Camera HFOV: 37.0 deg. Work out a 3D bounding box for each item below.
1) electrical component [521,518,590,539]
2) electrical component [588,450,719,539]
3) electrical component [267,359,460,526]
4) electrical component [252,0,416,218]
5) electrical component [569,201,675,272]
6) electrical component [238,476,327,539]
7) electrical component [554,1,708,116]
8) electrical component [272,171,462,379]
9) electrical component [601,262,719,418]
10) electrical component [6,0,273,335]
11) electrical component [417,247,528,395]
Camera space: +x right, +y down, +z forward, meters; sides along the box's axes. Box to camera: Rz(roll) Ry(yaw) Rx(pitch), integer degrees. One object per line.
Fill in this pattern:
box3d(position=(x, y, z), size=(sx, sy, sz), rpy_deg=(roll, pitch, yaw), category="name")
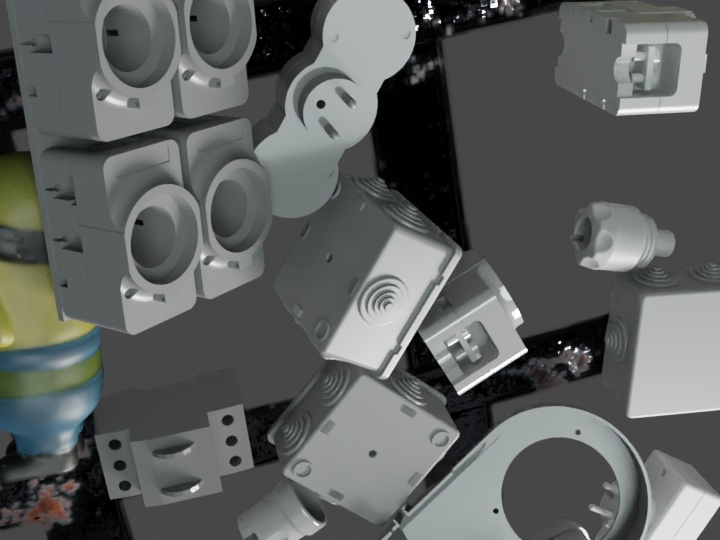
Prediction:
box3d(position=(0.148, 0.245, 0.775), size=(0.078, 0.057, 0.113), rpy_deg=(-27, 115, -2), category="electrical component")
box3d(position=(0.197, 0.171, 0.762), size=(0.076, 0.047, 0.083), rpy_deg=(25, 104, -21), category="electrical component")
box3d(position=(0.003, 0.105, 0.686), size=(0.100, 0.048, 0.099), rpy_deg=(34, 102, -24), category="electrical component")
box3d(position=(-0.016, -0.090, 0.590), size=(0.052, 0.073, 0.138), rpy_deg=(25, 103, -22), category="electrical component")
box3d(position=(0.168, -0.020, 0.681), size=(0.062, 0.043, 0.043), rpy_deg=(6, 110, -18), category="electrical component")
box3d(position=(-0.051, 0.162, 0.703), size=(0.046, 0.040, 0.040), rpy_deg=(-36, 115, 9), category="electrical component")
box3d(position=(0.155, -0.122, 0.611), size=(0.056, 0.089, 0.050), rpy_deg=(-4, 112, -12), category="electrical component")
box3d(position=(0.000, 0.000, 0.618), size=(0.048, 0.099, 0.099), rpy_deg=(22, 105, -34), category="electrical component")
box3d(position=(0.212, 0.045, 0.714), size=(0.100, 0.048, 0.099), rpy_deg=(-3, 112, -13), category="electrical component")
box3d(position=(-0.106, -0.073, 0.546), size=(0.105, 0.060, 0.186), rpy_deg=(-27, 120, -49), category="electrical component")
box3d(position=(0.060, 0.024, 0.646), size=(0.056, 0.089, 0.050), rpy_deg=(-33, 115, 1), category="electrical component")
